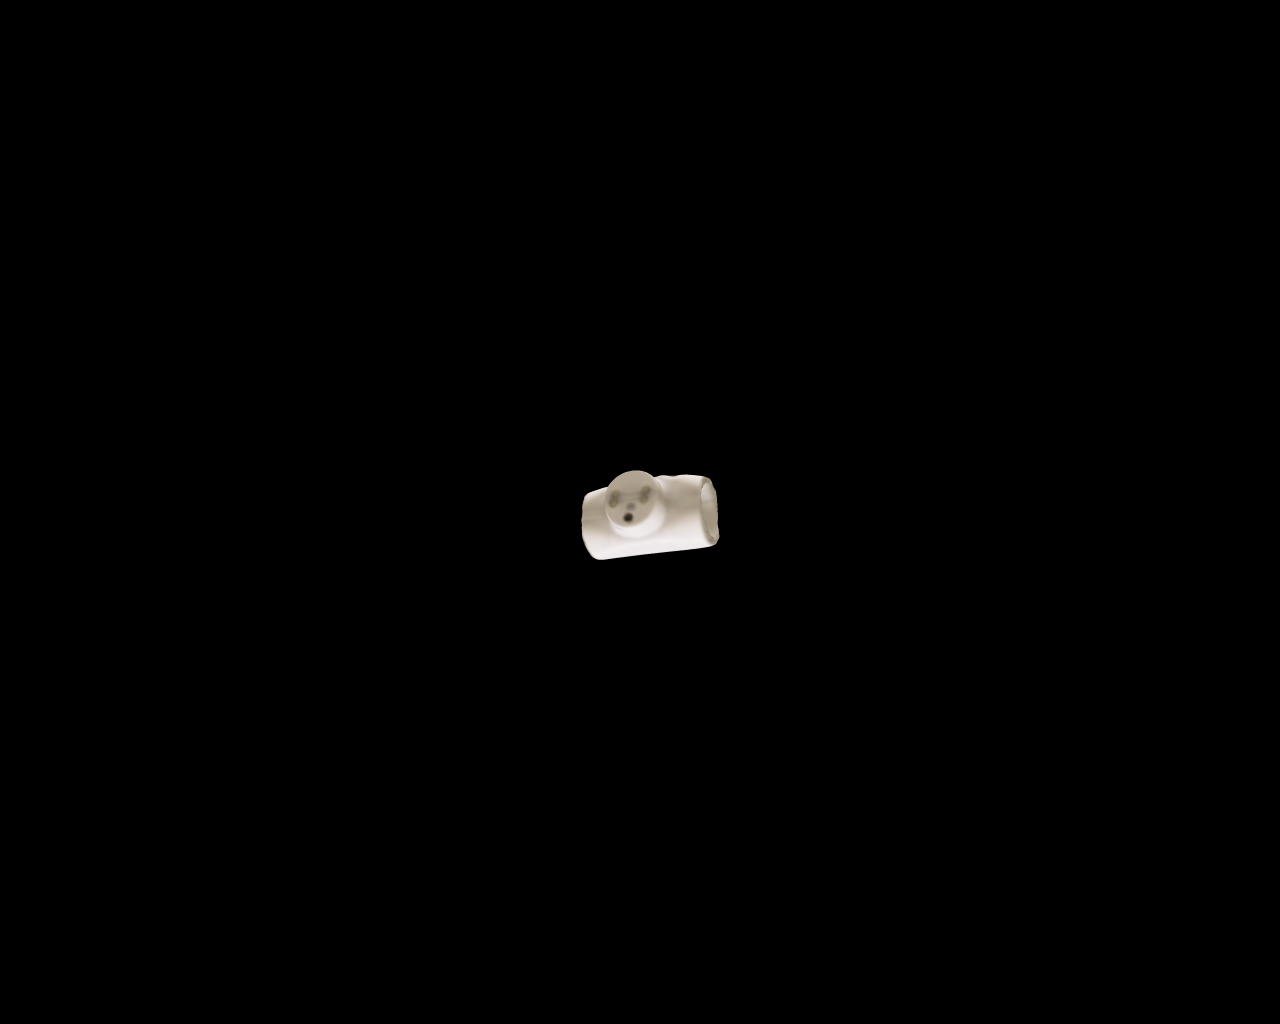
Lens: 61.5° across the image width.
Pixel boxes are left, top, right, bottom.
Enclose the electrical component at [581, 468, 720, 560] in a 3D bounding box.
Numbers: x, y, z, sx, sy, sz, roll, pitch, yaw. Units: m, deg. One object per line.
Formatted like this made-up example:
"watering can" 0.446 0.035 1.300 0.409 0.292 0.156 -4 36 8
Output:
"electrical component" 0.001 -0.003 0.650 0.077 0.044 0.079 -8 -23 18
